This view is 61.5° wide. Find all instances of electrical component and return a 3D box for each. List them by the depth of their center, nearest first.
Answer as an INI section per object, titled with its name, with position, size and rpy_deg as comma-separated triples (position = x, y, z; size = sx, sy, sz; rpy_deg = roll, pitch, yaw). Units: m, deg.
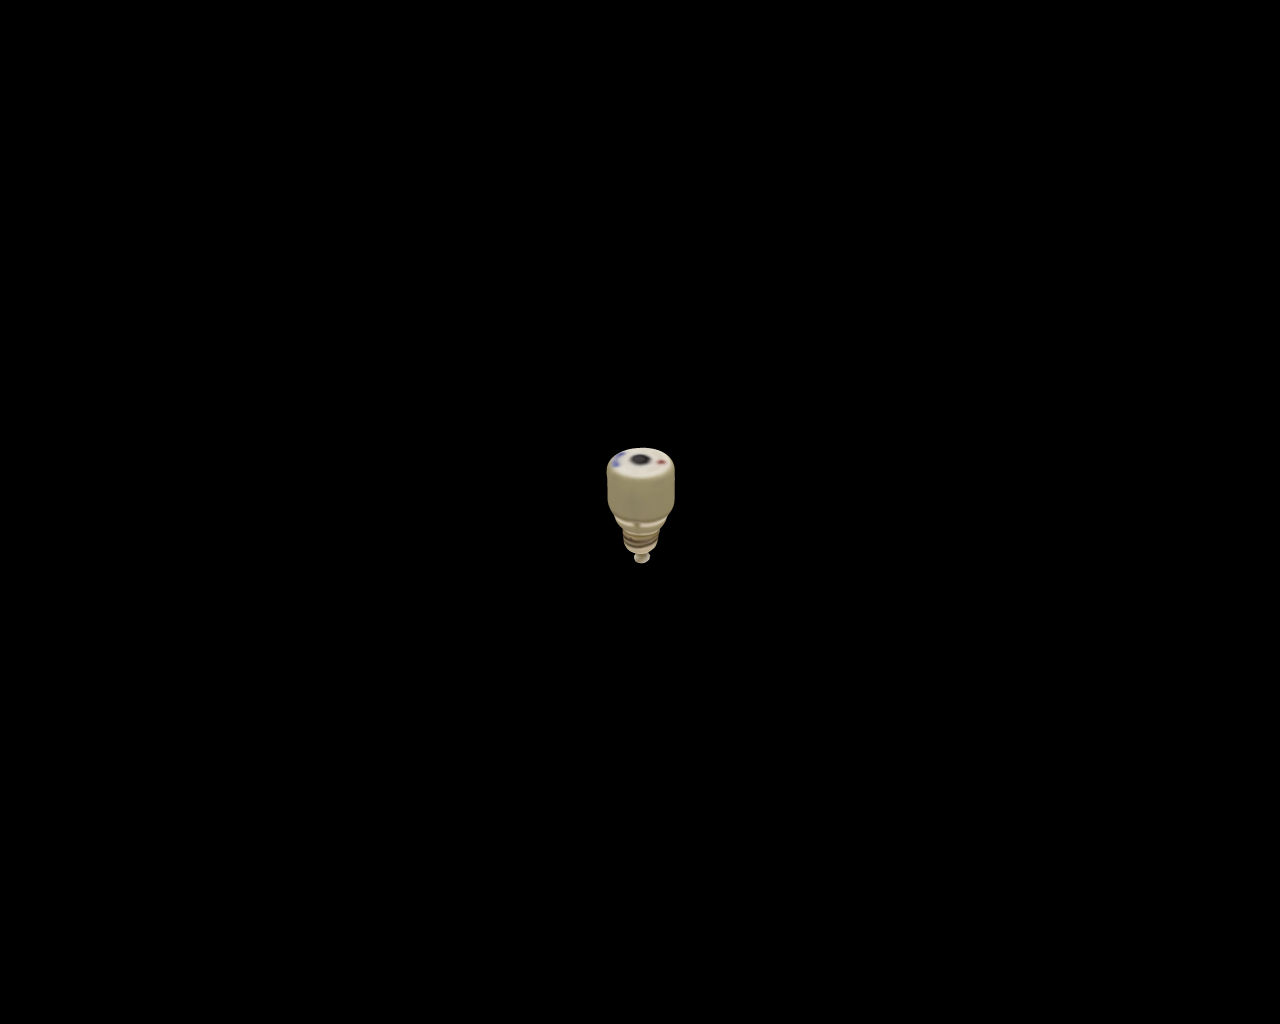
[electrical component]
position = 0.001, -0.003, 0.650
size = 0.040, 0.078, 0.040
rpy_deg = 0, 33, 0
